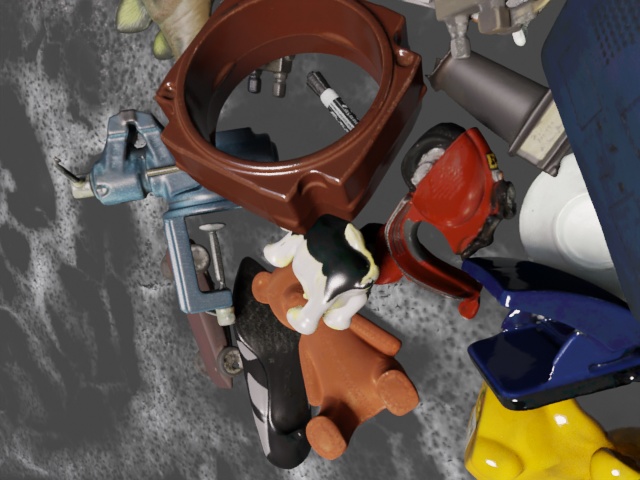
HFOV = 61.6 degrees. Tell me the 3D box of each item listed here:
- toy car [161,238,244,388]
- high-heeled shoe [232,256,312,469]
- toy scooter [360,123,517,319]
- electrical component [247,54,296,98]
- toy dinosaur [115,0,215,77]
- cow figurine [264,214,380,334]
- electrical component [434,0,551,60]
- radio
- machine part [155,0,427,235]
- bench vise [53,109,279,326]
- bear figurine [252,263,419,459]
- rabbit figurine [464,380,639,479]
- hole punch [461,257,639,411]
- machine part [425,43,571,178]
[{"bbox_3d":[-0.148,0.094,0.697,0.089,0.053,0.202,-19,92,51],"label":"toy car"},{"bbox_3d":[-0.062,0.153,0.665,0.145,0.086,0.249,121,135,-63],"label":"high-heeled shoe"},{"bbox_3d":[0.114,-0.005,0.487,0.135,0.075,0.183,44,125,18],"label":"toy scooter"},{"bbox_3d":[-0.056,-0.204,0.581,0.063,0.021,0.094,17,110,29],"label":"electrical component"},{"bbox_3d":[-0.154,-0.302,0.579,0.199,0.105,0.470,9,104,41],"label":"toy dinosaur"},{"bbox_3d":[-0.003,-0.003,0.513,0.098,0.068,0.167,-54,44,36],"label":"cow figurine"},{"bbox_3d":[0.122,-0.192,0.389,0.078,0.045,0.102,-7,96,65],"label":"electrical component"},{"bbox_3d":[0.218,-0.067,0.323,0.073,0.131,0.229,-9,71,-3],"label":"radio"},{"bbox_3d":[-0.025,-0.124,0.475,0.201,0.087,0.201,28,78,19],"label":"machine part"},{"bbox_3d":[-0.145,-0.021,0.579,0.129,0.224,0.240,180,79,-69],"label":"bench vise"},{"bbox_3d":[0.006,0.097,0.556,0.120,0.132,0.196,-32,87,8],"label":"bear figurine"},{"bbox_3d":[0.213,0.168,0.435,0.173,0.162,0.121,18,100,10],"label":"rabbit figurine"},{"bbox_3d":[0.173,0.056,0.406,0.116,0.142,0.092,-13,98,1],"label":"hole punch"},{"bbox_3d":[0.157,-0.118,0.454,0.139,0.039,0.084,36,126,19],"label":"machine part"}]
